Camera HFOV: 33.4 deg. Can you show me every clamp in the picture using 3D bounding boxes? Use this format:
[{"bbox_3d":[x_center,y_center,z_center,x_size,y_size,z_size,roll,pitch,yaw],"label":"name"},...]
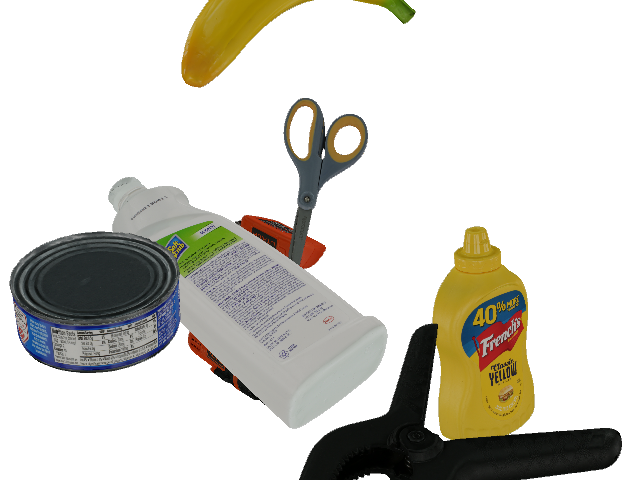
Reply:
[{"bbox_3d":[0.055,0.126,0.655,0.209,0.036,0.165,-22,37,-28],"label":"clamp"}]

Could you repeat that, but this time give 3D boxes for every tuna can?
[{"bbox_3d":[-0.115,0.031,0.554,0.086,0.034,0.086,1,31,-1],"label":"tuna can"}]

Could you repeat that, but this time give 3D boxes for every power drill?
[{"bbox_3d":[-0.061,0.078,1.182,0.185,0.188,0.057,28,11,41],"label":"power drill"}]

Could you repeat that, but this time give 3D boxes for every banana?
[{"bbox_3d":[-0.018,-0.157,0.697,0.197,0.069,0.037,-24,-9,-33],"label":"banana"}]

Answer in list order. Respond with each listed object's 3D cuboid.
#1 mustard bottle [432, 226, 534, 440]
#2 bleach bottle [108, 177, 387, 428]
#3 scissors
[{"bbox_3d":[0.144,0.080,0.951,0.096,0.191,0.058,-18,21,-30],"label":"mustard bottle"},{"bbox_3d":[-0.071,0.028,0.823,0.102,0.068,0.251,-32,59,-30],"label":"bleach bottle"},{"bbox_3d":[0.005,-0.049,1.090,0.096,0.202,0.016,-4,-11,-2],"label":"scissors"}]
